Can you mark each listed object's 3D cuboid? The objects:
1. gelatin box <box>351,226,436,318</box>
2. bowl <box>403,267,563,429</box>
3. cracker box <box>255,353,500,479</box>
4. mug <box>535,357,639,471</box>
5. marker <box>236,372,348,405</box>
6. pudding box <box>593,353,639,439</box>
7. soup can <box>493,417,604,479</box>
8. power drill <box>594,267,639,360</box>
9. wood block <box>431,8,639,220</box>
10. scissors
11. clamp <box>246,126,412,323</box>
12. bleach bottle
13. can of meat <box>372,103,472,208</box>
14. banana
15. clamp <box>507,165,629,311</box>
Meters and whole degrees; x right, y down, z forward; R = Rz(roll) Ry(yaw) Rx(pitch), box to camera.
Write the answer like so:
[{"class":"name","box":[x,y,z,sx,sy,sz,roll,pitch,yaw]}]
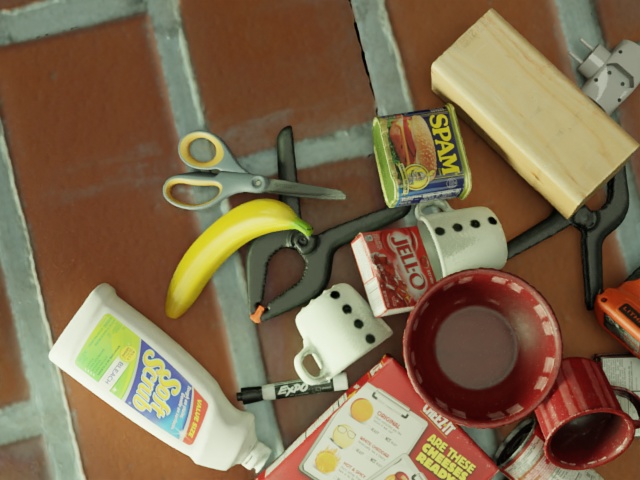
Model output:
[{"class":"gelatin box","box":[0.080,0.032,1.119,0.073,0.030,0.089,-7,71,-30]},{"class":"bowl","box":[0.164,0.111,1.096,0.162,0.055,0.162,0,84,1]},{"class":"cracker box","box":[0.052,0.250,1.121,0.213,0.072,0.164,-44,91,0]},{"class":"mug","box":[0.275,0.173,1.091,0.117,0.081,0.093,-5,130,-5]},{"class":"marker","box":[-0.030,0.161,1.153,0.121,0.020,0.020,-9,88,-1]},{"class":"pudding box","box":[0.353,0.167,1.148,0.113,0.039,0.090,-2,89,2]},{"class":"soup can","box":[0.242,0.247,1.129,0.102,0.068,0.068,40,88,0]},{"class":"power drill","box":[0.393,0.053,1.101,0.187,0.057,0.185,-39,56,-11]},{"class":"wood block","box":[0.219,-0.129,1.112,0.090,0.091,0.206,-44,79,-2]},{"class":"scissors","box":[-0.073,-0.078,1.139,0.202,0.016,0.096,-7,80,13]},{"class":"clamp","box":[-0.008,0.001,1.149,0.164,0.036,0.210,24,84,1]},{"class":"bleach bottle","box":[-0.157,0.157,1.131,0.251,0.068,0.102,35,90,-2]},{"class":"can of meat","box":[0.106,-0.088,1.131,0.084,0.057,0.102,-9,74,-8]},{"class":"banana","box":[-0.098,0.009,1.125,0.198,0.037,0.069,-33,54,24]},{"class":"clamp","box":[0.272,-0.022,1.154,0.120,0.039,0.171,21,85,-5]}]
